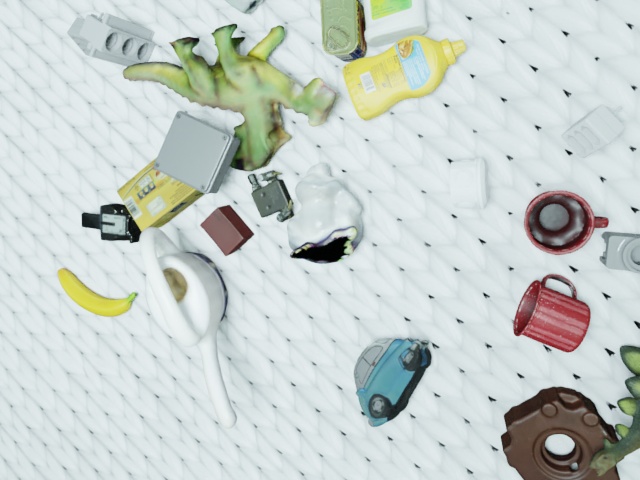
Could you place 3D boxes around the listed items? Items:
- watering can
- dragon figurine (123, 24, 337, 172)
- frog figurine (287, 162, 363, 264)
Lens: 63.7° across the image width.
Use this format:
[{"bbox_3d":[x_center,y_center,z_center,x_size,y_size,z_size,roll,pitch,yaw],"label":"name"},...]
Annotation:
[{"bbox_3d":[-0.216,0.136,0.895,0.104,0.224,0.348,-25,90,2],"label":"watering can"},{"bbox_3d":[-0.157,-0.235,0.903,0.409,0.124,0.240,-7,103,27],"label":"dragon figurine"},{"bbox_3d":[0.003,-0.044,0.882,0.136,0.121,0.163,-32,51,27],"label":"frog figurine"}]
